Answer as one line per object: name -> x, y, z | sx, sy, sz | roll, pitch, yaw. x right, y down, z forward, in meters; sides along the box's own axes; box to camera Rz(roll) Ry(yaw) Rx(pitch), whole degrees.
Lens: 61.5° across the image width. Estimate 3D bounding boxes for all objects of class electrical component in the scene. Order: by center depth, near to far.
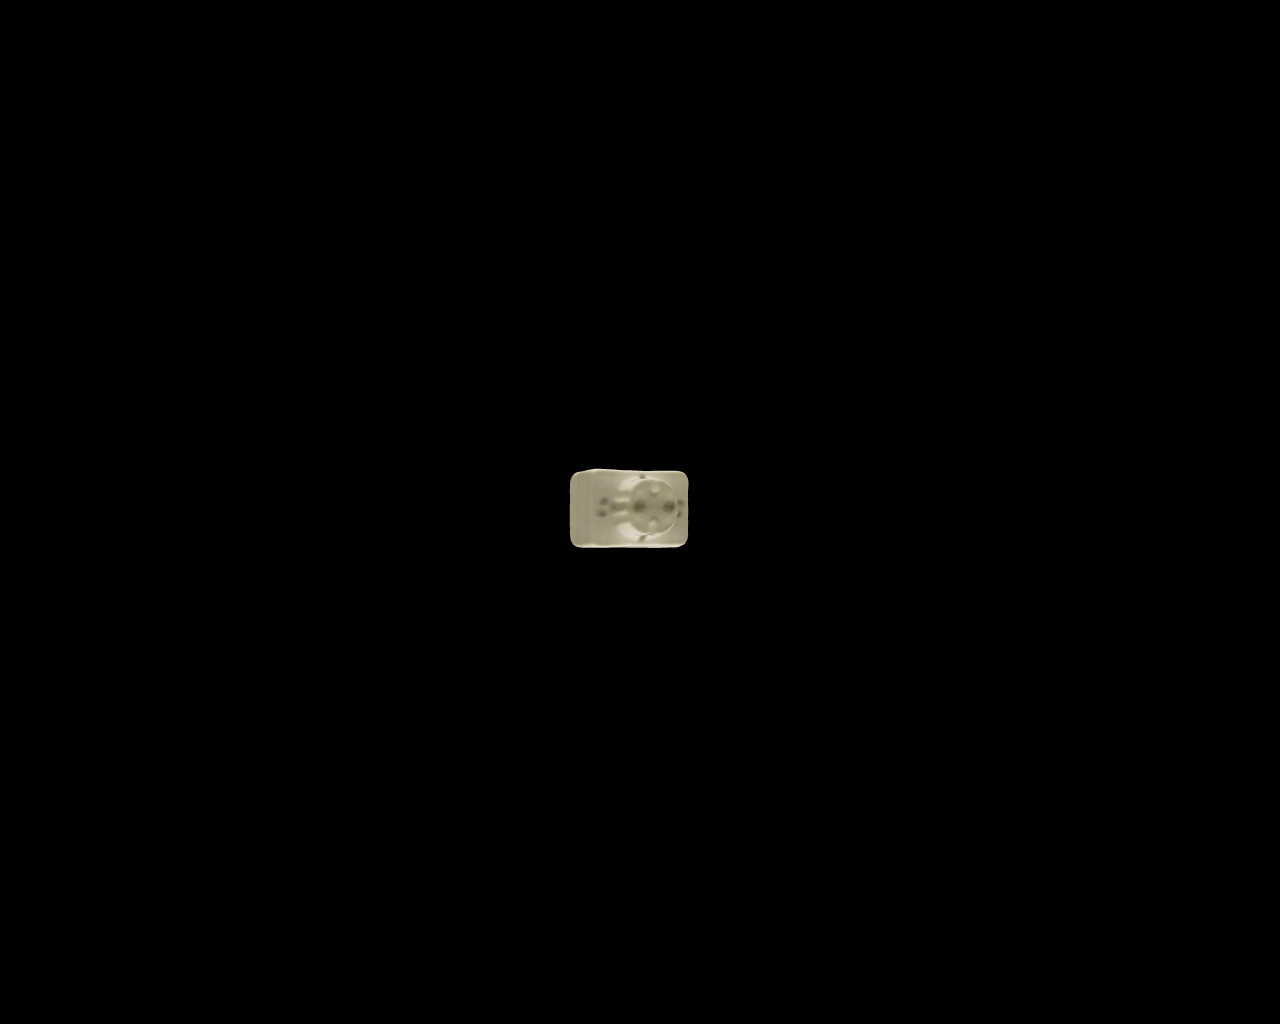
electrical component -> 0.001, -0.003, 0.650 | 0.066, 0.047, 0.076 | 1, -3, -23
